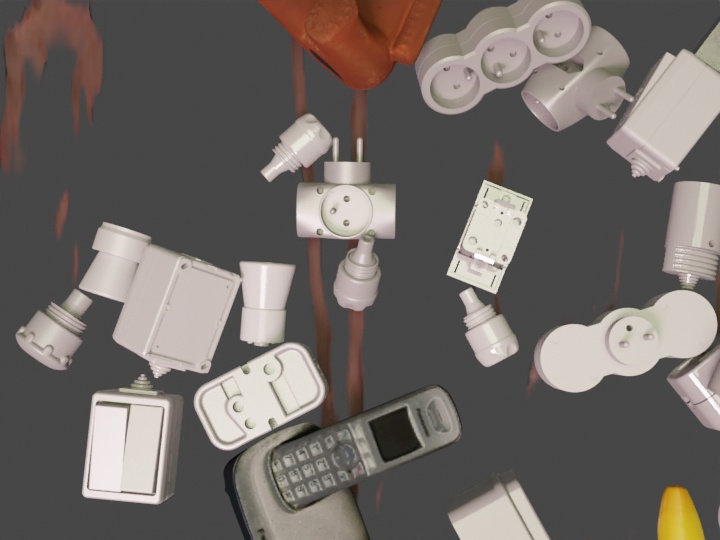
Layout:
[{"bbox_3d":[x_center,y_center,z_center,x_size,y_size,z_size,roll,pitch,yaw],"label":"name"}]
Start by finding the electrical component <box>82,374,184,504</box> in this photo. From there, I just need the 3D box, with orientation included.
[{"bbox_3d":[-0.175,0.129,0.831,0.062,0.061,0.096,5,86,2],"label":"electrical component"}]

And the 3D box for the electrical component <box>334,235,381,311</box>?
[{"bbox_3d":[0.000,0.000,0.836,0.035,0.035,0.061,15,127,3],"label":"electrical component"}]

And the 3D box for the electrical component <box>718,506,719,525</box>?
[{"bbox_3d":[0.308,0.192,0.820,0.055,0.047,0.055,0,86,2],"label":"electrical component"}]

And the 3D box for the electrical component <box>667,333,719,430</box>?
[{"bbox_3d":[0.294,0.078,0.825,0.095,0.053,0.059,-38,86,-1],"label":"electrical component"}]

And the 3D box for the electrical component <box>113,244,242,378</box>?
[{"bbox_3d":[-0.146,0.035,0.830,0.061,0.062,0.096,19,88,47],"label":"electrical component"}]

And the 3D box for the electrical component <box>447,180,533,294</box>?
[{"bbox_3d":[0.102,-0.027,0.834,0.042,0.064,0.081,21,87,4],"label":"electrical component"}]

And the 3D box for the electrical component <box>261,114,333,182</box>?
[{"bbox_3d":[-0.053,-0.094,0.857,0.061,0.035,0.035,-41,86,0],"label":"electrical component"}]

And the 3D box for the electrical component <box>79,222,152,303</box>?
[{"bbox_3d":[-0.192,-0.005,0.849,0.045,0.045,0.055,17,86,3],"label":"electrical component"}]

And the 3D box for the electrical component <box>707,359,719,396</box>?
[{"bbox_3d":[0.288,0.058,0.777,0.043,0.043,0.081,26,87,3],"label":"electrical component"}]

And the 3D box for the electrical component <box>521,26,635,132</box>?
[{"bbox_3d":[0.179,-0.142,0.838,0.077,0.043,0.079,-43,46,-2],"label":"electrical component"}]

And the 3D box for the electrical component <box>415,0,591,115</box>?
[{"bbox_3d":[0.107,-0.182,0.847,0.138,0.073,0.052,-26,128,14],"label":"electrical component"}]

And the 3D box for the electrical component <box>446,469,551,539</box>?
[{"bbox_3d":[0.117,0.213,0.809,0.057,0.078,0.113,-29,86,2],"label":"electrical component"}]

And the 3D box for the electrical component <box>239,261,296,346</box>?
[{"bbox_3d":[-0.075,0.027,0.846,0.044,0.044,0.065,4,91,2],"label":"electrical component"}]

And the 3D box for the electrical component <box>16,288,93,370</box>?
[{"bbox_3d":[-0.236,0.044,0.848,0.048,0.048,0.062,35,81,4],"label":"electrical component"}]

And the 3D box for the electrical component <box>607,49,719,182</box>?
[{"bbox_3d":[0.235,-0.116,0.837,0.061,0.061,0.096,38,88,4],"label":"electrical component"}]

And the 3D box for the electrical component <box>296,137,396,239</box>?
[{"bbox_3d":[-0.010,-0.065,0.846,0.077,0.044,0.079,1,96,2],"label":"electrical component"}]

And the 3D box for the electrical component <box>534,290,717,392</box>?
[{"bbox_3d":[0.205,0.054,0.820,0.138,0.073,0.052,-17,86,0],"label":"electrical component"}]

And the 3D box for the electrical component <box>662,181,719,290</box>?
[{"bbox_3d":[0.261,-0.025,0.839,0.043,0.043,0.081,10,86,2],"label":"electrical component"}]

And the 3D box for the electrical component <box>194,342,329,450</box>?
[{"bbox_3d":[-0.074,0.096,0.831,0.095,0.059,0.053,-27,86,-1],"label":"electrical component"}]

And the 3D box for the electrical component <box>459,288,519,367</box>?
[{"bbox_3d":[0.097,0.043,0.843,0.035,0.035,0.061,-28,83,-1],"label":"electrical component"}]
